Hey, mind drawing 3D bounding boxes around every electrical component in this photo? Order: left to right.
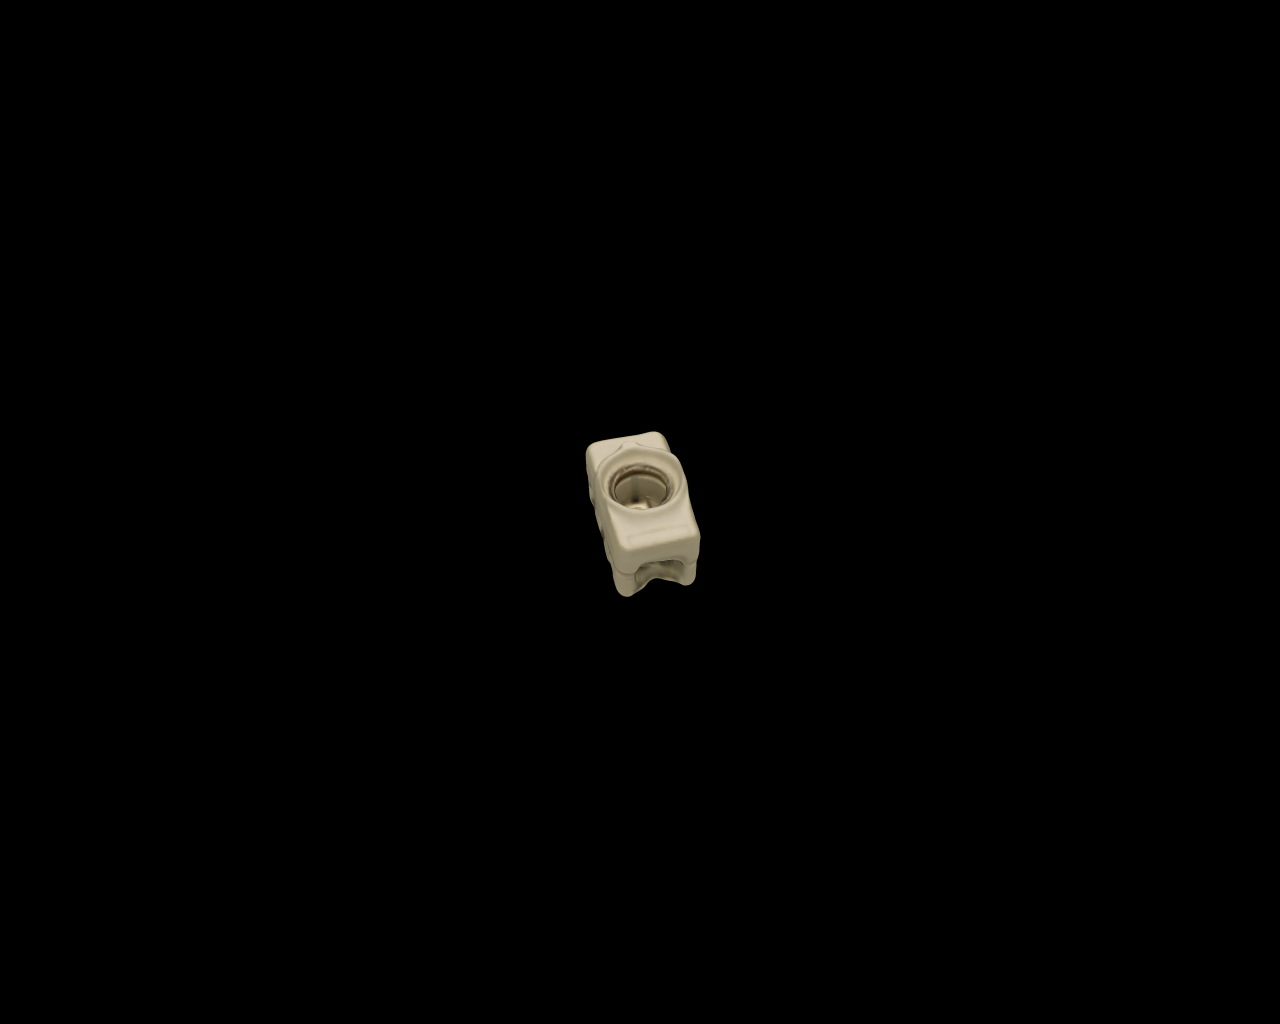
[{"bbox_3d":[0.001,-0.003,0.650,0.050,0.090,0.055,-11,-39,-9],"label":"electrical component"}]
